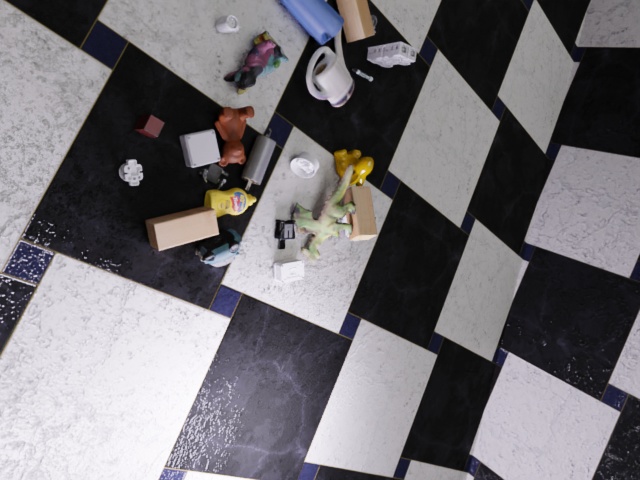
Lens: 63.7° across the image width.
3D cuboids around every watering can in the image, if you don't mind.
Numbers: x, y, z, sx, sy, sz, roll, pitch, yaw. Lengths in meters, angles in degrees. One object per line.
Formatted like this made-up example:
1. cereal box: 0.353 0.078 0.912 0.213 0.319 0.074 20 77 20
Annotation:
1. watering can: 0.060 -0.674 2.028 0.221 0.104 0.354 47 58 -35

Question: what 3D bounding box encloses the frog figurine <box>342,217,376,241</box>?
1. frog figurine: 0.146 -0.076 2.205 0.159 0.122 0.138 28 87 -3

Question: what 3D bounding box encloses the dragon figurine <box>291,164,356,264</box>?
1. dragon figurine: 0.006 -0.103 2.047 0.243 0.123 0.405 -3 107 -25
